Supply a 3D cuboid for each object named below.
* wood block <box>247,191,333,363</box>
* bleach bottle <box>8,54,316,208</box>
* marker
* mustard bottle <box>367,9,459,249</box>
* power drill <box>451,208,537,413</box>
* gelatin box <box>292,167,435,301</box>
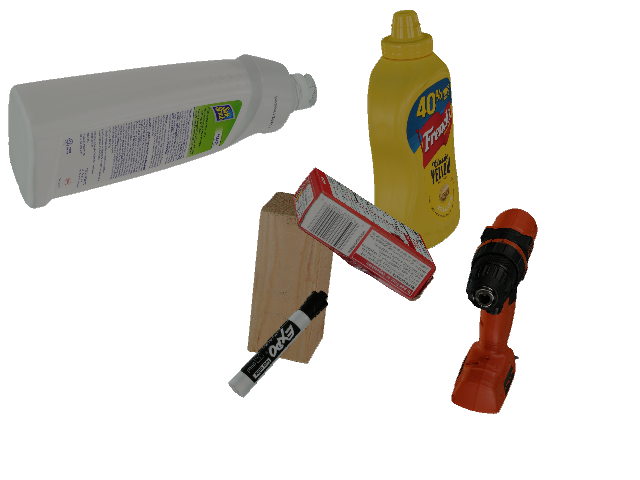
[{"bbox_3d":[-0.038,0.049,1.456,0.090,0.206,0.090,11,22,10],"label":"wood block"},{"bbox_3d":[-0.122,-0.098,0.871,0.250,0.068,0.103,-13,-31,-25],"label":"bleach bottle"},{"bbox_3d":[-0.035,0.091,0.958,0.121,0.020,0.020,-47,19,-18],"label":"marker"},{"bbox_3d":[0.075,-0.092,0.874,0.058,0.191,0.096,10,29,34],"label":"mustard bottle"},{"bbox_3d":[0.176,0.078,1.083,0.057,0.188,0.184,14,28,17],"label":"power drill"},{"bbox_3d":[0.026,-0.005,0.673,0.089,0.030,0.073,33,11,-12],"label":"gelatin box"}]
